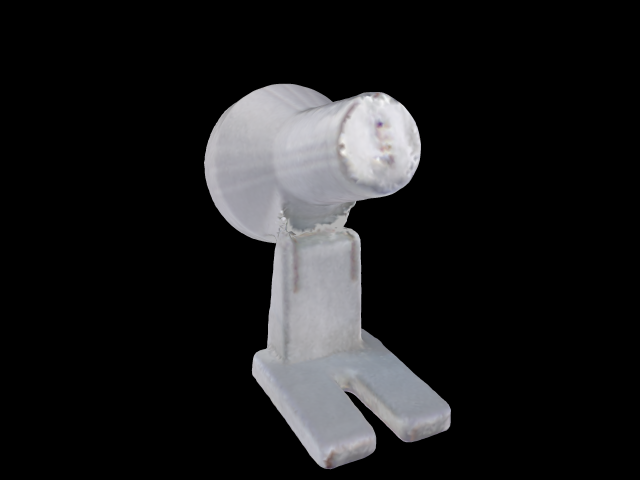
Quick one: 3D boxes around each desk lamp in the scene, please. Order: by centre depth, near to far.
[{"bbox_3d":[0.004,0.001,0.400,0.118,0.214,0.202,-10,23,-26],"label":"desk lamp"}]
